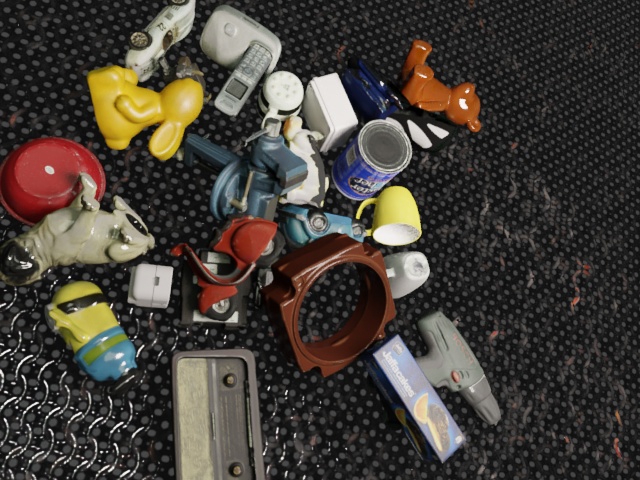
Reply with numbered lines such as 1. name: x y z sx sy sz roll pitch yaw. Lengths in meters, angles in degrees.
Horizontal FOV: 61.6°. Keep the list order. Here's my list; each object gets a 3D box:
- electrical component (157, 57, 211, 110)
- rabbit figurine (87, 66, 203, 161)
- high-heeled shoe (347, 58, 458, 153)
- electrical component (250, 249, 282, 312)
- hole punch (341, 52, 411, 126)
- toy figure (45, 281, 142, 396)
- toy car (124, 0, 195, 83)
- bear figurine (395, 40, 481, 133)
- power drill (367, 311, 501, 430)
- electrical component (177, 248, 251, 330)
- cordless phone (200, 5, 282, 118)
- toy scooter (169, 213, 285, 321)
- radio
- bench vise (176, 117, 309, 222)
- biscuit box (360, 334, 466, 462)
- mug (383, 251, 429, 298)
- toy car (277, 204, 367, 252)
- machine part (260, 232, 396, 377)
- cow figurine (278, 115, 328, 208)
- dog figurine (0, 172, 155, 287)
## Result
1. electrical component: -0.235 -0.278 0.951 0.078 0.102 0.045 -7 60 1
2. rabbit figurine: -0.278 -0.216 0.892 0.173 0.122 0.162 -11 93 -8
3. high-heeled shoe: 0.156 -0.273 1.047 0.248 0.145 0.086 59 39 -5
4. electrical component: -0.078 0.068 0.928 0.075 0.048 0.119 11 73 -16
5. hole punch: 0.092 -0.261 0.987 0.092 0.115 0.142 -40 79 19
6. toy figure: -0.333 0.144 0.803 0.180 0.082 0.089 47 47 7
7. toy car: -0.284 -0.373 0.972 0.056 0.073 0.202 32 68 -3
8. bear figurine: 0.259 -0.307 1.107 0.196 0.132 0.120 14 56 -8
9. power drill: 0.200 0.256 0.949 0.207 0.086 0.232 -21 83 -18
10. electrical component: -0.173 0.080 0.887 0.115 0.058 0.134 7 72 -19
11. cordless phone: -0.169 -0.323 0.994 0.146 0.089 0.184 31 72 -8
12. toy scooter: -0.150 0.023 0.835 0.135 0.075 0.184 40 76 -11
13. radio: -0.159 0.284 0.822 0.131 0.073 0.229 -2 76 -19
14. bench vise: -0.145 -0.119 0.895 0.241 0.223 0.129 29 45 20
15. biscuit box: 0.146 0.251 0.860 0.063 0.059 0.202 -32 87 -26
16. mug: 0.140 0.057 0.971 0.109 0.107 0.081 -2 74 -21
17. toy car: -0.002 -0.003 0.953 0.161 0.109 0.102 11 96 -32
18. machine part: 0.018 0.105 0.879 0.201 0.087 0.200 -27 116 -24
19. cow figurine: -0.027 -0.145 0.992 0.098 0.068 0.167 7 79 -23
20. dog figurine: -0.378 0.017 0.832 0.190 0.121 0.172 -42 119 5
